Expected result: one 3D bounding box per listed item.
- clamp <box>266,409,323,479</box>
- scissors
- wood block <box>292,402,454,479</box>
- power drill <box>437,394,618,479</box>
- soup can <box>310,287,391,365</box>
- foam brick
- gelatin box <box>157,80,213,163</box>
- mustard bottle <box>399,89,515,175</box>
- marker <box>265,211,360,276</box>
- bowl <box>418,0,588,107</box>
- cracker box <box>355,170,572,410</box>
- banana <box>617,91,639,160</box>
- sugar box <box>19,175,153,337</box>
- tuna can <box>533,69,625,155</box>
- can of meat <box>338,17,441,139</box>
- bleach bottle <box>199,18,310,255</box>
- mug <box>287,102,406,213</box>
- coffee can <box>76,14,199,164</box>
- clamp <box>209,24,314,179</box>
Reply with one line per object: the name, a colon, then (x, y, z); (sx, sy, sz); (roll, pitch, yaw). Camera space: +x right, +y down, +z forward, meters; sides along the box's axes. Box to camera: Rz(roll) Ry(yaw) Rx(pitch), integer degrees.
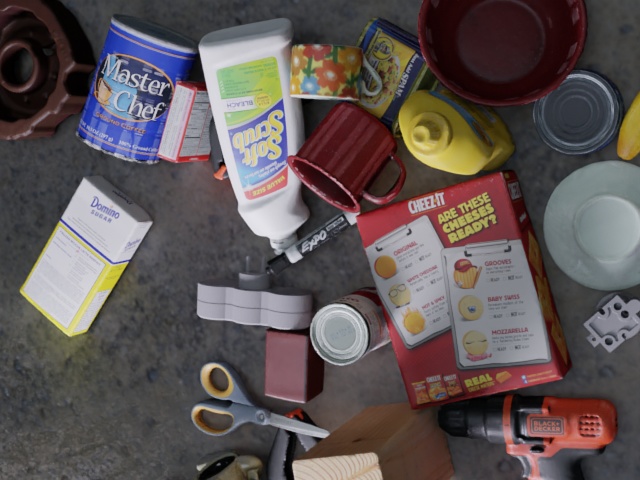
clamp: (-0.001, 0.297, 1.209); (0.165, 0.036, 0.210); (-4, 92, 23)
scissors: (-0.071, 0.181, 1.214); (0.202, 0.016, 0.096); (-10, 85, 36)
wood block: (0.059, 0.233, 1.084); (0.091, 0.205, 0.090); (-11, 92, 23)
power drill: (0.216, 0.252, 1.102); (0.185, 0.057, 0.188); (-2, 96, 23)
soup can: (0.039, 0.091, 1.132); (0.069, 0.102, 0.068); (3, 98, 23)
foam brick: (-0.028, 0.136, 1.193); (0.051, 0.053, 0.078); (5, 97, 22)
gelatin box: (-0.143, -0.133, 1.196); (0.030, 0.073, 0.089); (21, 104, 19)
mustard bottle: (0.125, -0.104, 1.023); (0.096, 0.191, 0.058); (46, 111, 11)
marker: (-0.008, 0.001, 1.166); (0.121, 0.020, 0.020); (-34, 83, 4)
bowl: (0.178, -0.204, 1.049); (0.162, 0.055, 0.162); (-1, 84, 8)
cracker box: (0.148, 0.052, 1.099); (0.164, 0.072, 0.214); (-17, 89, 23)
banana: (0.357, -0.150, 1.004); (0.198, 0.037, 0.069); (-30, 84, 23)
sugar box: (-0.283, 0.019, 1.289); (0.093, 0.048, 0.176); (39, 106, 14)
tuna can: (0.254, -0.126, 1.052); (0.086, 0.033, 0.086); (3, 98, 22)
can of meat: (0.073, -0.170, 1.111); (0.084, 0.057, 0.102); (33, 107, 18)
bleach bottle: (-0.054, -0.103, 1.143); (0.102, 0.068, 0.251); (-9, 114, 7)
mug: (0.036, -0.082, 1.097); (0.117, 0.093, 0.081); (32, 78, 23)
coffee can: (-0.205, -0.170, 1.201); (0.103, 0.102, 0.140); (27, 106, 18)
clamp: (-0.064, -0.139, 1.182); (0.120, 0.039, 0.172); (25, 112, 13)
